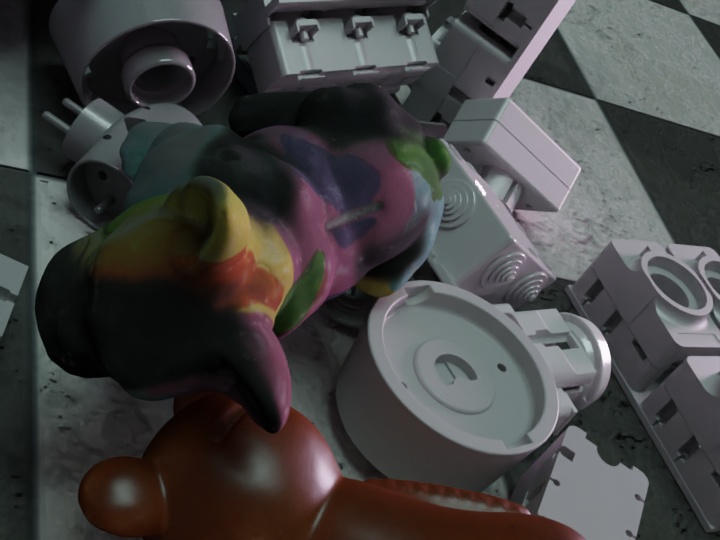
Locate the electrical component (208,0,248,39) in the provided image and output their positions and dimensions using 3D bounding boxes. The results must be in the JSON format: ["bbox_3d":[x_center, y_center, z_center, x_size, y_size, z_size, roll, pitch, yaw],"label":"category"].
[{"bbox_3d":[-0.079,-0.211,0.768,0.113,0.057,0.078,-11,55,-42],"label":"electrical component"}]

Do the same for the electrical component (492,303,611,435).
[{"bbox_3d":[0.104,0.054,0.612,0.057,0.058,0.078,-3,50,-34],"label":"electrical component"}]

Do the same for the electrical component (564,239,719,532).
[{"bbox_3d":[0.226,0.065,0.685,0.105,0.060,0.186,3,47,-33],"label":"electrical component"}]

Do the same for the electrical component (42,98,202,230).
[{"bbox_3d":[-0.133,-0.066,0.581,0.079,0.043,0.077,34,37,1],"label":"electrical component"}]

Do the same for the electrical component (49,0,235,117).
[{"bbox_3d":[-0.123,-0.127,0.616,0.099,0.099,0.064,0,55,-36],"label":"electrical component"}]

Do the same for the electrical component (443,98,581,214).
[{"bbox_3d":[0.094,-0.062,0.731,0.083,0.047,0.075,37,76,-30],"label":"electrical component"}]

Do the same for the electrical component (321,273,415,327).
[{"bbox_3d":[0.000,0.000,0.606,0.066,0.048,0.055,27,30,-9],"label":"electrical component"}]

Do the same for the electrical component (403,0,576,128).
[{"bbox_3d":[0.105,-0.182,0.763,0.060,0.186,0.105,38,37,5],"label":"electrical component"}]

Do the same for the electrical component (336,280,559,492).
[{"bbox_3d":[0.039,0.065,0.549,0.108,0.060,0.108,20,39,-17],"label":"electrical component"}]

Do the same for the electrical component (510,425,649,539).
[{"bbox_3d":[0.098,0.130,0.524,0.050,0.055,0.089,35,37,2],"label":"electrical component"}]

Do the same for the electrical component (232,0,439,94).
[{"bbox_3d":[-0.013,-0.148,0.698,0.121,0.079,0.063,-11,82,-31],"label":"electrical component"}]

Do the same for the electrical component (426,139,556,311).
[{"bbox_3d":[0.066,-0.022,0.644,0.099,0.048,0.100,59,14,29],"label":"electrical component"}]

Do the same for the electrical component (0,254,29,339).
[{"bbox_3d":[-0.181,0.012,0.461,0.055,0.048,0.066,27,37,-21],"label":"electrical component"}]
